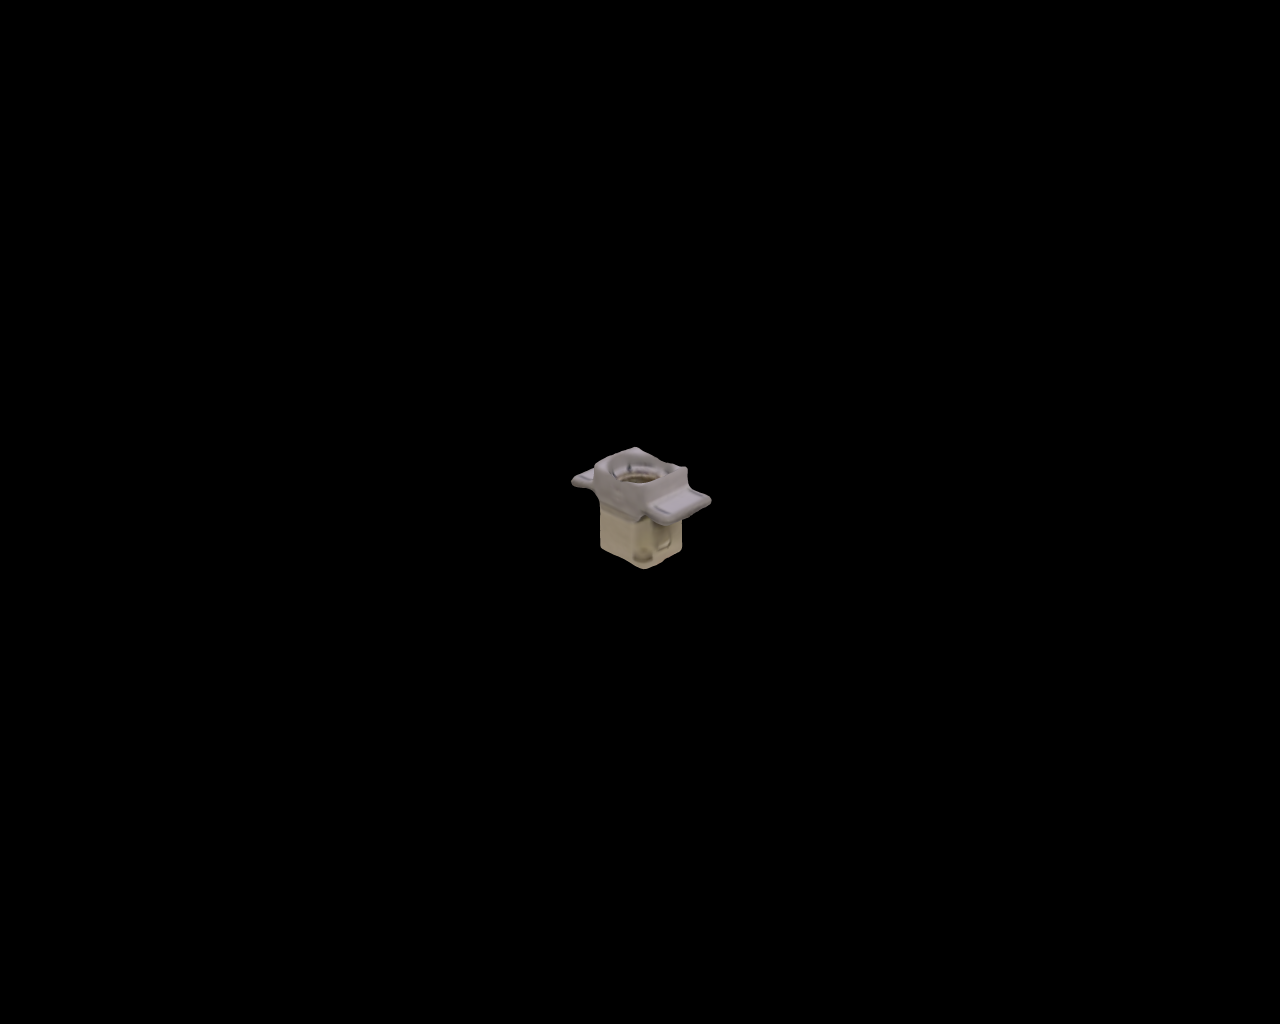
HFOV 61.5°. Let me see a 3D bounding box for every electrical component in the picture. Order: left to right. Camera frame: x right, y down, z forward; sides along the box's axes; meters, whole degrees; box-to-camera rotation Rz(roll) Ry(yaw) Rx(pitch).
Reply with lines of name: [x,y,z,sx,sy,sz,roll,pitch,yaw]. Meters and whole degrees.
electrical component: [0.001,-0.003,0.650,0.081,0.063,0.042,25,37,38]
